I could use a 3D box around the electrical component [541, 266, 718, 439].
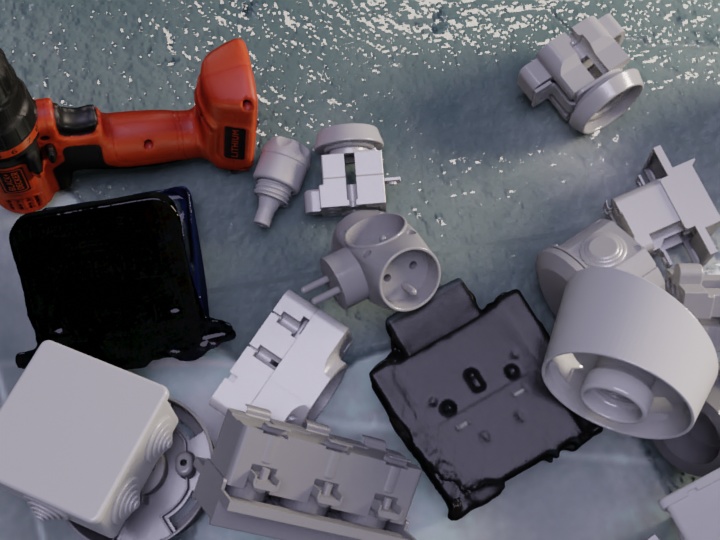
[{"bbox_3d":[0.156,0.052,0.624,0.099,0.099,0.064,25,63,8],"label":"electrical component"}]

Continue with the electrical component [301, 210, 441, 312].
[{"bbox_3d":[0.000,0.000,0.695,0.079,0.077,0.044,-26,120,-14],"label":"electrical component"}]

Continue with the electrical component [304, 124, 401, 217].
[{"bbox_3d":[-0.006,-0.068,0.737,0.066,0.048,0.055,-5,82,1],"label":"electrical component"}]

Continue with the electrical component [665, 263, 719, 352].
[{"bbox_3d":[0.229,0.027,0.699,0.055,0.048,0.066,0,115,-4],"label":"electrical component"}]

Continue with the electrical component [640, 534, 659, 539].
[{"bbox_3d":[0.186,0.265,0.633,0.105,0.060,0.186,-35,77,-7],"label":"electrical component"}]

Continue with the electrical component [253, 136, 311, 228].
[{"bbox_3d":[-0.058,-0.059,0.742,0.035,0.035,0.061,18,78,7],"label":"electrical component"}]

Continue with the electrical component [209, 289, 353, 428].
[{"bbox_3d":[-0.046,0.068,0.699,0.056,0.050,0.089,33,79,11],"label":"electrical component"}]

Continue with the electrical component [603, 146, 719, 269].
[{"bbox_3d":[0.203,-0.036,0.722,0.064,0.042,0.081,-23,75,-2],"label":"electrical component"}]

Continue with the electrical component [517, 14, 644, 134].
[{"bbox_3d":[0.157,-0.131,0.742,0.078,0.058,0.057,-33,74,-7],"label":"electrical component"}]

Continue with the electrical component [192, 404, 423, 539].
[{"bbox_3d":[-0.029,0.126,0.640,0.121,0.079,0.063,18,91,-24],"label":"electrical component"}]

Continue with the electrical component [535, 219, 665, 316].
[{"bbox_3d":[0.154,0.011,0.693,0.051,0.080,0.080,-33,76,-12],"label":"electrical component"}]

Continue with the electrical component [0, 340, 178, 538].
[{"bbox_3d":[-0.167,0.102,0.643,0.100,0.048,0.099,19,64,14],"label":"electrical component"}]

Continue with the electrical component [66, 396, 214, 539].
[{"bbox_3d":[-0.138,0.127,0.679,0.099,0.064,0.099,0,75,2],"label":"electrical component"}]

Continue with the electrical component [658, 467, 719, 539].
[{"bbox_3d":[0.234,0.141,0.635,0.100,0.100,0.048,-33,63,14],"label":"electrical component"}]
